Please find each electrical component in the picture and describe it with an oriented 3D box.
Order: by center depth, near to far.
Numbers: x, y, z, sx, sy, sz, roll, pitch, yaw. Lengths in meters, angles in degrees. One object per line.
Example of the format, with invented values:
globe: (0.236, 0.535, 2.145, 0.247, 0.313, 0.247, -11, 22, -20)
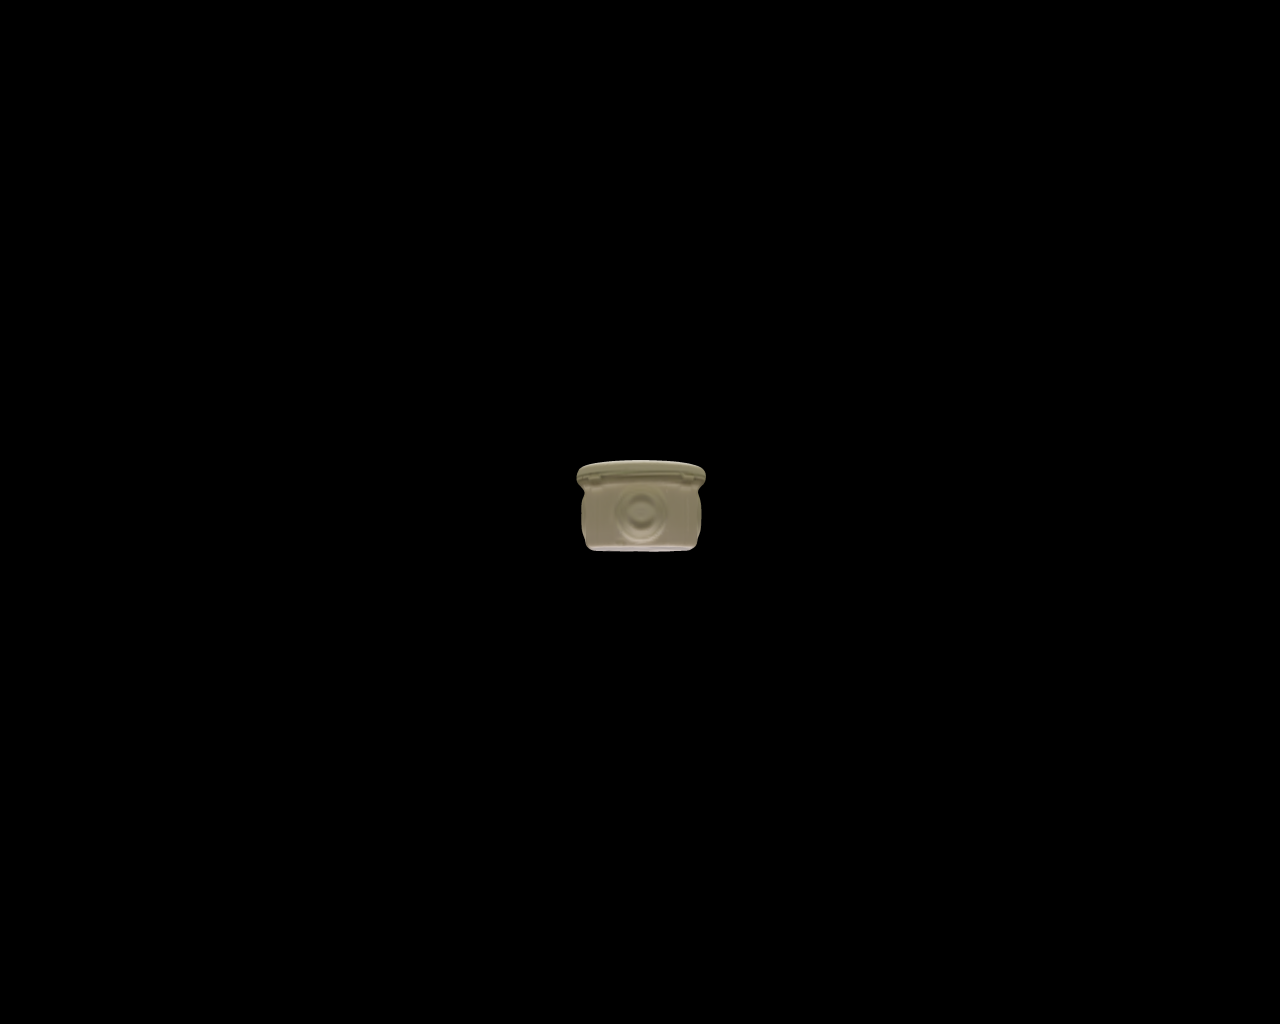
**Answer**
electrical component: (0.001, -0.003, 0.650, 0.080, 0.051, 0.080, 0, -4, 0)
